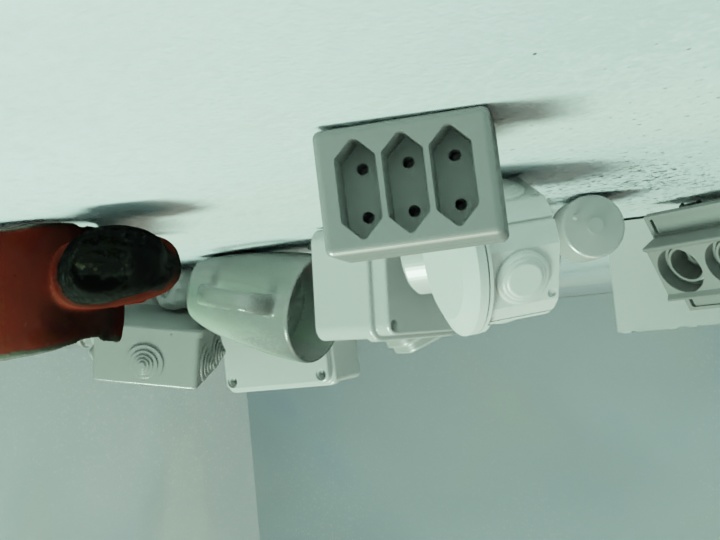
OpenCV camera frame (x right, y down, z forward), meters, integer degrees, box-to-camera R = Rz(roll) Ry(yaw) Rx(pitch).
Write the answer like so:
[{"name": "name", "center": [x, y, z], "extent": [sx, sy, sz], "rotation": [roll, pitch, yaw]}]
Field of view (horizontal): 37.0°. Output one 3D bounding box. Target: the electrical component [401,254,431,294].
[{"name": "electrical component", "center": [0.085, -0.013, 0.691], "extent": [0.074, 0.052, 0.138], "rotation": [-8, 175, 24]}]

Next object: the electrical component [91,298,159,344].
[{"name": "electrical component", "center": [-0.196, 0.046, 0.950], "extent": [0.080, 0.080, 0.051], "rotation": [-8, 180, 28]}]

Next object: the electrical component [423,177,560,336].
[{"name": "electrical component", "center": [0.066, -0.009, 0.559], "extent": [0.051, 0.080, 0.080], "rotation": [-10, 177, -14]}]

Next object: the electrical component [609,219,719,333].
[{"name": "electrical component", "center": [0.278, -0.001, 0.858], "extent": [0.150, 0.089, 0.062], "rotation": [-7, 176, 16]}]

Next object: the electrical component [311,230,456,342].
[{"name": "electrical component", "center": [0.024, 0.009, 0.738], "extent": [0.057, 0.078, 0.113], "rotation": [-5, 177, 35]}]

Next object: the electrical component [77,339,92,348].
[{"name": "electrical component", "center": [-0.242, 0.052, 1.037], "extent": [0.057, 0.078, 0.058], "rotation": [13, 180, 10]}]

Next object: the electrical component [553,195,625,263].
[{"name": "electrical component", "center": [0.142, -0.025, 0.696], "extent": [0.040, 0.040, 0.078], "rotation": [-5, 176, -5]}]

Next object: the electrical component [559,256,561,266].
[{"name": "electrical component", "center": [0.138, -0.011, 0.869], "extent": [0.040, 0.040, 0.078], "rotation": [-7, 176, 18]}]

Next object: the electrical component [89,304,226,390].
[{"name": "electrical component", "center": [-0.161, 0.061, 0.864], "extent": [0.100, 0.048, 0.099], "rotation": [5, -171, 4]}]

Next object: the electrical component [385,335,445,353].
[{"name": "electrical component", "center": [0.066, 0.019, 0.863], "extent": [0.109, 0.056, 0.108], "rotation": [-27, 178, -6]}]

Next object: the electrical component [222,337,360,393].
[{"name": "electrical component", "center": [-0.063, 0.046, 0.930], "extent": [0.109, 0.108, 0.056], "rotation": [-8, 178, 28]}]

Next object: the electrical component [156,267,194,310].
[{"name": "electrical component", "center": [-0.140, 0.014, 0.892], "extent": [0.035, 0.035, 0.061], "rotation": [-9, 177, 37]}]

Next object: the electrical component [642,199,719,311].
[{"name": "electrical component", "center": [0.264, -0.019, 0.729], "extent": [0.063, 0.078, 0.121], "rotation": [-38, -166, -32]}]

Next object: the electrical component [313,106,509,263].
[{"name": "electrical component", "center": [0.024, -0.030, 0.424], "extent": [0.066, 0.047, 0.077], "rotation": [-8, 176, 10]}]
